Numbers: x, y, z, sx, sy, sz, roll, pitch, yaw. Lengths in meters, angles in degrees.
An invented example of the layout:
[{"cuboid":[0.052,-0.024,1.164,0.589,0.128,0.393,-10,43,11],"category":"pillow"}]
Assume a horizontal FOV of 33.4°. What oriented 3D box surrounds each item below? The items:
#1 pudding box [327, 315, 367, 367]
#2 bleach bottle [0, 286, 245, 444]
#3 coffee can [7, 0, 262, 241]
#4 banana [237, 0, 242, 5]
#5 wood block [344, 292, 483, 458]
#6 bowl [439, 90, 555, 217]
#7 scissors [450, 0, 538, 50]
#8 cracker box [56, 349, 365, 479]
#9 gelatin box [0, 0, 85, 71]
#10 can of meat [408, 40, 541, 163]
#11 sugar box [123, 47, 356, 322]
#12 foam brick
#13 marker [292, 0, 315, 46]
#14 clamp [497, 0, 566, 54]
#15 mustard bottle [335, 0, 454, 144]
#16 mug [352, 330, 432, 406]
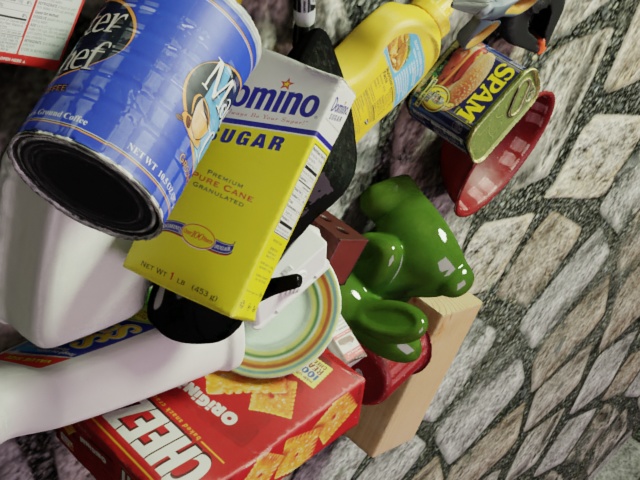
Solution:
[{"cuboid":[-0.015,0.096,1.010,0.039,0.090,0.114,-28,171,-32],"category":"pudding box"},{"cuboid":[-0.181,0.100,0.806,0.250,0.103,0.068,-22,118,-42],"category":"bleach bottle"},{"cuboid":[-0.111,-0.085,0.655,0.103,0.103,0.140,72,39,-56],"category":"coffee can"},{"cuboid":[-0.048,-0.210,0.726,0.198,0.037,0.069,-64,170,23],"category":"banana"},{"cuboid":[0.093,0.141,1.255,0.090,0.090,0.206,-10,130,-51],"category":"wood block"},{"cuboid":[0.176,-0.103,1.124,0.162,0.055,0.162,-42,159,-21],"category":"bowl"},{"cuboid":[0.132,-0.191,0.934,0.096,0.016,0.201,-39,172,39],"category":"scissors"},{"cuboid":[-0.093,0.143,0.916,0.213,0.164,0.072,-29,142,-36],"category":"cracker box"},{"cuboid":[-0.173,-0.147,0.619,0.073,0.030,0.089,-1,123,-53],"category":"gelatin box"},{"cuboid":[0.147,-0.138,1.028,0.102,0.084,0.057,-48,151,-7],"category":"can of meat"},{"cuboid":[-0.055,-0.042,0.729,0.176,0.093,0.048,-67,161,-1],"category":"sugar box"},{"cuboid":[-0.006,0.001,0.972,0.052,0.078,0.051,0,121,-57],"category":"foam brick"},{"cuboid":[-0.012,-0.193,0.809,0.020,0.020,0.121,-34,146,-29],"category":"marker"},{"cuboid":[0.212,-0.250,1.039,0.120,0.039,0.171,-36,152,3],"category":"clamp"},{"cuboid":[0.046,-0.145,0.904,0.191,0.058,0.096,-44,151,-14],"category":"mustard bottle"},{"cuboid":[0.052,0.126,1.146,0.117,0.093,0.081,-19,-168,43],"category":"mug"}]
